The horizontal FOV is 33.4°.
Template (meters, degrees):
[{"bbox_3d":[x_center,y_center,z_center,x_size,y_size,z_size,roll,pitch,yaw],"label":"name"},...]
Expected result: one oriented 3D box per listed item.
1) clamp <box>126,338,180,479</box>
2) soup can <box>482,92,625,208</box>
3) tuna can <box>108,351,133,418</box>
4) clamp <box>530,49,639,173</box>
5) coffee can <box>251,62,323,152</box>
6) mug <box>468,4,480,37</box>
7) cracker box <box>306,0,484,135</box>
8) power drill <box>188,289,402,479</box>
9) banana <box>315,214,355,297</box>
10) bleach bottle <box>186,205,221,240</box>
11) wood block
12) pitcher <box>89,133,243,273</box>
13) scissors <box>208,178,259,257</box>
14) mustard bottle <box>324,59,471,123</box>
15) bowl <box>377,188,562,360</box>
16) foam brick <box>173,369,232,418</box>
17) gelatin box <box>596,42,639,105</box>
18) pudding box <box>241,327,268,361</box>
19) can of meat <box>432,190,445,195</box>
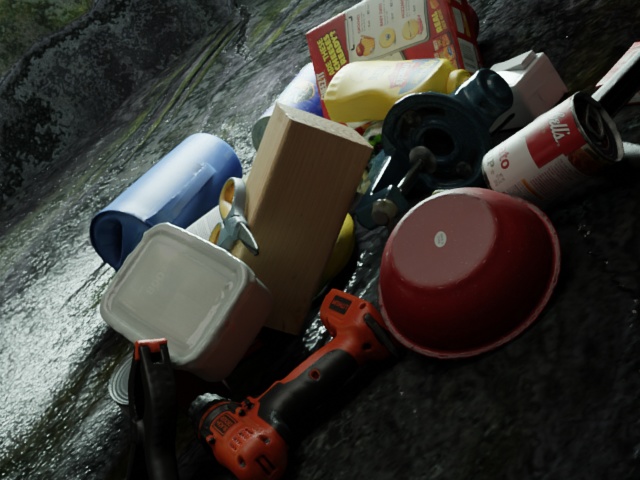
[{"bbox_3d":[-0.151,0.173,0.945,0.039,0.171,0.120,1,-6,-33],"label":"clamp"},{"bbox_3d":[0.198,-0.072,0.915,0.102,0.068,0.068,-34,18,37],"label":"soup can"},{"bbox_3d":[-0.181,0.152,1.141,0.086,0.033,0.086,-18,38,14],"label":"tuna can"},{"bbox_3d":[0.243,-0.102,0.986,0.210,0.036,0.164,-19,41,47],"label":"clamp"},{"bbox_3d":[-0.018,-0.170,1.499,0.103,0.102,0.140,-17,28,44],"label":"coffee can"},{"bbox_3d":[0.163,-0.270,1.446,0.117,0.093,0.081,-53,3,35],"label":"mug"},{"bbox_3d":[0.096,-0.233,1.369,0.214,0.072,0.164,-24,69,35],"label":"cracker box"},{"bbox_3d":[-0.028,0.127,0.946,0.187,0.057,0.185,-44,21,-12],"label":"power drill"},{"bbox_3d":[0.007,-0.007,1.197,0.070,0.037,0.198,-33,21,12],"label":"banana"},{"bbox_3d":[-0.140,0.018,1.239,0.251,0.068,0.102,-31,31,5],"label":"bleach bottle"},{"bbox_3d":[-0.033,-0.022,1.078,0.090,0.090,0.206,-123,52,-68],"label":"wood block"},{"bbox_3d":[-0.205,-0.055,1.532,0.149,0.145,0.242,11,40,24],"label":"pitcher"},{"bbox_3d":[-0.085,0.003,1.034,0.202,0.016,0.096,-107,37,-61],"label":"scissors"},{"bbox_3d":[0.104,-0.177,1.253,0.192,0.058,0.096,5,39,37],"label":"mustard bottle"},{"bbox_3d":[0.110,0.013,0.865,0.162,0.055,0.162,-17,50,22],"label":"bowl"},{"bbox_3d":[-0.132,0.133,1.071,0.051,0.078,0.053,-36,20,1],"label":"foam brick"},{"bbox_3d":[0.320,-0.164,1.024,0.073,0.030,0.089,-46,22,-20],"label":"gelatin box"},{"bbox_3d":[-0.103,0.098,1.153,0.090,0.039,0.113,-34,21,9],"label":"pudding box"},{"bbox_3d":[0.117,0.003,0.968,0.084,0.057,0.102,-48,22,-19],"label":"can of meat"}]
